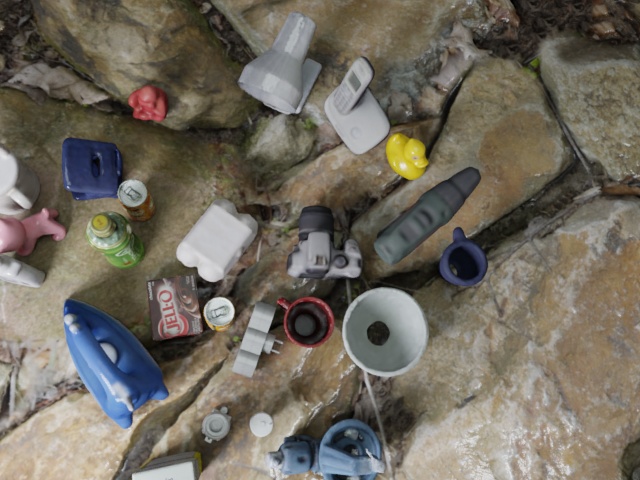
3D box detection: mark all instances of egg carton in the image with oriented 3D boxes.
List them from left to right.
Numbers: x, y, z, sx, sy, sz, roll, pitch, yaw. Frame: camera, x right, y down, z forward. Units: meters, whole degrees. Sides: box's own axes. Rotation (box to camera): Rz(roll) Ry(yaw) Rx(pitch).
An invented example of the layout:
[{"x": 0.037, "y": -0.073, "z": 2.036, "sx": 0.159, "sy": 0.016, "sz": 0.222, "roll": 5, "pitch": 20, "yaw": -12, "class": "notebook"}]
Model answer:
[{"x": -0.193, "y": 0.001, "z": 1.090, "sx": 0.107, "sy": 0.069, "sz": 0.150, "roll": 34, "pitch": 75, "yaw": 0, "class": "egg carton"}]

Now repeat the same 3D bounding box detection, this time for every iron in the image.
[{"x": -0.377, "y": 0.196, "z": 0.980, "sx": 0.119, "sy": 0.141, "sz": 0.258, "roll": -38, "pitch": 86, "yaw": -15, "class": "iron"}]

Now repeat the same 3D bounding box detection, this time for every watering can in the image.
[{"x": -0.576, "y": -0.120, "z": 0.992, "sx": 0.173, "sy": 0.194, "sz": 0.101, "roll": 19, "pitch": 75, "yaw": -4, "class": "watering can"}]

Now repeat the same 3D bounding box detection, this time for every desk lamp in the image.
[{"x": -0.070, "y": -0.327, "z": 1.109, "sx": 0.118, "sy": 0.213, "sz": 0.203, "roll": 25, "pitch": 75, "yaw": -2, "class": "desk lamp"}]

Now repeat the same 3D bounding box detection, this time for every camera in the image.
[{"x": 0.010, "y": 0.004, "z": 1.105, "sx": 0.143, "sy": 0.100, "sz": 0.137, "roll": 3, "pitch": 77, "yaw": -8, "class": "camera"}]

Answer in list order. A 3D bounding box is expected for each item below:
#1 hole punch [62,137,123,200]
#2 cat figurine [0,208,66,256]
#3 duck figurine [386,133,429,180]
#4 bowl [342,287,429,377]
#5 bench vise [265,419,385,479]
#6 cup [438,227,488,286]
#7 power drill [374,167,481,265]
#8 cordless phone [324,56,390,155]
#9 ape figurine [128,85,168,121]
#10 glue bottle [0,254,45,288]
[{"x": -0.424, "y": -0.136, "z": 1.073, "sx": 0.101, "sy": 0.091, "sz": 0.109, "roll": -5, "pitch": 78, "yaw": -10, "class": "hole punch"}, {"x": -0.532, "y": -0.018, "z": 1.016, "sx": 0.128, "sy": 0.117, "sz": 0.067, "roll": -32, "pitch": 84, "yaw": -14, "class": "cat figurine"}, {"x": 0.186, "y": -0.183, "z": 1.182, "sx": 0.077, "sy": 0.086, "sz": 0.104, "roll": -33, "pitch": 84, "yaw": -14, "class": "duck figurine"}, {"x": 0.118, "y": 0.177, "z": 1.097, "sx": 0.167, "sy": 0.074, "sz": 0.167, "roll": 2, "pitch": 77, "yaw": -8, "class": "bowl"}, {"x": 0.021, "y": 0.379, "z": 0.961, "sx": 0.207, "sy": 0.219, "sz": 0.121, "roll": -18, "pitch": 81, "yaw": -12, "class": "bench vise"}, {"x": 0.271, "y": 0.039, "z": 1.141, "sx": 0.092, "sy": 0.095, "sz": 0.118, "roll": -7, "pitch": 79, "yaw": -10, "class": "cup"}, {"x": 0.187, "y": -0.035, "z": 1.086, "sx": 0.230, "sy": 0.208, "sz": 0.075, "roll": -42, "pitch": 86, "yaw": -15, "class": "power drill"}, {"x": 0.085, "y": -0.266, "z": 1.134, "sx": 0.094, "sy": 0.185, "sz": 0.147, "roll": -34, "pitch": 84, "yaw": -14, "class": "cordless phone"}, {"x": -0.332, "y": -0.273, "z": 1.118, "sx": 0.078, "sy": 0.092, "sz": 0.076, "roll": 44, "pitch": 75, "yaw": 3, "class": "ape figurine"}, {"x": -0.532, "y": 0.047, "z": 0.973, "sx": 0.078, "sy": 0.173, "sz": 0.037, "roll": 15, "pitch": 76, "yaw": -5, "class": "glue bottle"}]
